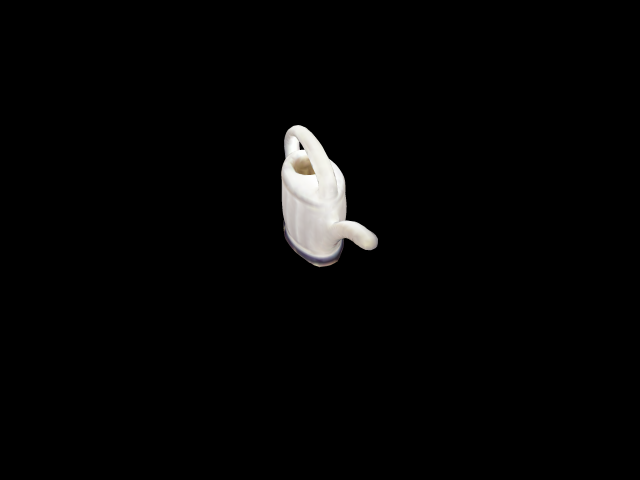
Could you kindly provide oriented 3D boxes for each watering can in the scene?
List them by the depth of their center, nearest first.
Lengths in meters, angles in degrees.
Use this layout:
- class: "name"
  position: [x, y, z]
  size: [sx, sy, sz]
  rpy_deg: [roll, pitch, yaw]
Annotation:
- class: "watering can"
  position: [0.003, -0.043, 0.850]
  size: [0.104, 0.219, 0.355]
  rpy_deg: [-14, 45, -14]
